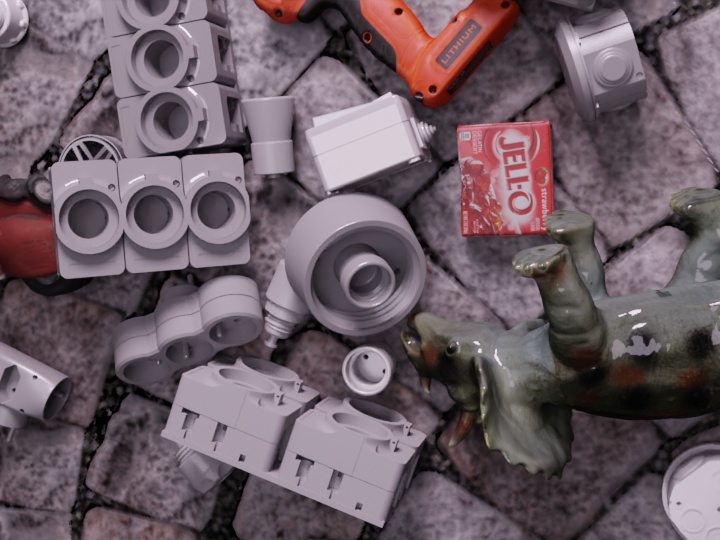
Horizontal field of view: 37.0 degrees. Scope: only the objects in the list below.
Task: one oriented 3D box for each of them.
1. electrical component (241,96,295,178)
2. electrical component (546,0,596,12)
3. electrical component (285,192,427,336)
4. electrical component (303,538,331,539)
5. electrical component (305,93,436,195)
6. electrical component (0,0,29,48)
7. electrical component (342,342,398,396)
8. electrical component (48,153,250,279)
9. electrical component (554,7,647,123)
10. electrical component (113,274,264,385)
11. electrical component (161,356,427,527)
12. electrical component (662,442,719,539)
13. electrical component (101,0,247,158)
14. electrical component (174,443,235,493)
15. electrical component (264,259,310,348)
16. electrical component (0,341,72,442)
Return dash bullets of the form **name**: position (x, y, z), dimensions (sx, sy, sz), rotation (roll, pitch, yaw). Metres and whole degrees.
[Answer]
- **electrical component**: position (-0.073, -0.109, 0.885), dimensions (0.044, 0.044, 0.065), rotation (-3, 98, 13)
- **electrical component**: position (0.147, -0.296, 0.780), dimensions (0.105, 0.060, 0.186), rotation (18, 79, 11)
- **electrical component**: position (0.000, 0.000, 0.840), dimensions (0.108, 0.060, 0.108), rotation (-7, 116, -14)
- **electrical component**: position (-0.025, 0.256, 0.882), dimensions (0.066, 0.077, 0.047), rotation (1, 94, 13)
- **electrical component**: position (0.012, -0.104, 0.854), dimensions (0.096, 0.062, 0.061), rotation (-20, 89, 14)
- **electrical component**: position (-0.319, -0.218, 0.923), dimensions (0.048, 0.062, 0.048), rotation (1, 94, 13)
- **electrical component**: position (0.010, 0.079, 0.876), dimensions (0.040, 0.046, 0.040), rotation (1, 94, 13)
- **electrical component**: position (-0.169, -0.044, 0.866), dimensions (0.150, 0.062, 0.089), rotation (-5, 94, -18)
- **electrical component**: position (0.179, -0.155, 0.803), dimensions (0.051, 0.080, 0.080), rotation (-18, 90, 9)
- **electrical component**: position (-0.148, 0.037, 0.908), dimensions (0.138, 0.052, 0.073), rotation (-25, 55, 17)
- **electrical component**: position (-0.048, 0.128, 0.863), dimensions (0.186, 0.105, 0.060), rotation (20, 98, 11)
- **electrical component**: position (0.273, 0.175, 0.820), dimensions (0.080, 0.051, 0.080), rotation (1, 94, 13)
- **electrical component**: position (-0.155, -0.171, 0.888), dimensions (0.089, 0.062, 0.150), rotation (-8, 92, 14)
- **electrical component**: position (-0.138, 0.156, 0.919), dimensions (0.043, 0.043, 0.062), rotation (-45, 83, 12)
- **electrical component**: position (-0.059, 0.027, 0.892), dimensions (0.040, 0.040, 0.078), rotation (25, 100, 10)
- **electrical component**: position (-0.307, 0.114, 0.955), dimensions (0.077, 0.043, 0.079), rotation (25, 99, 10)
